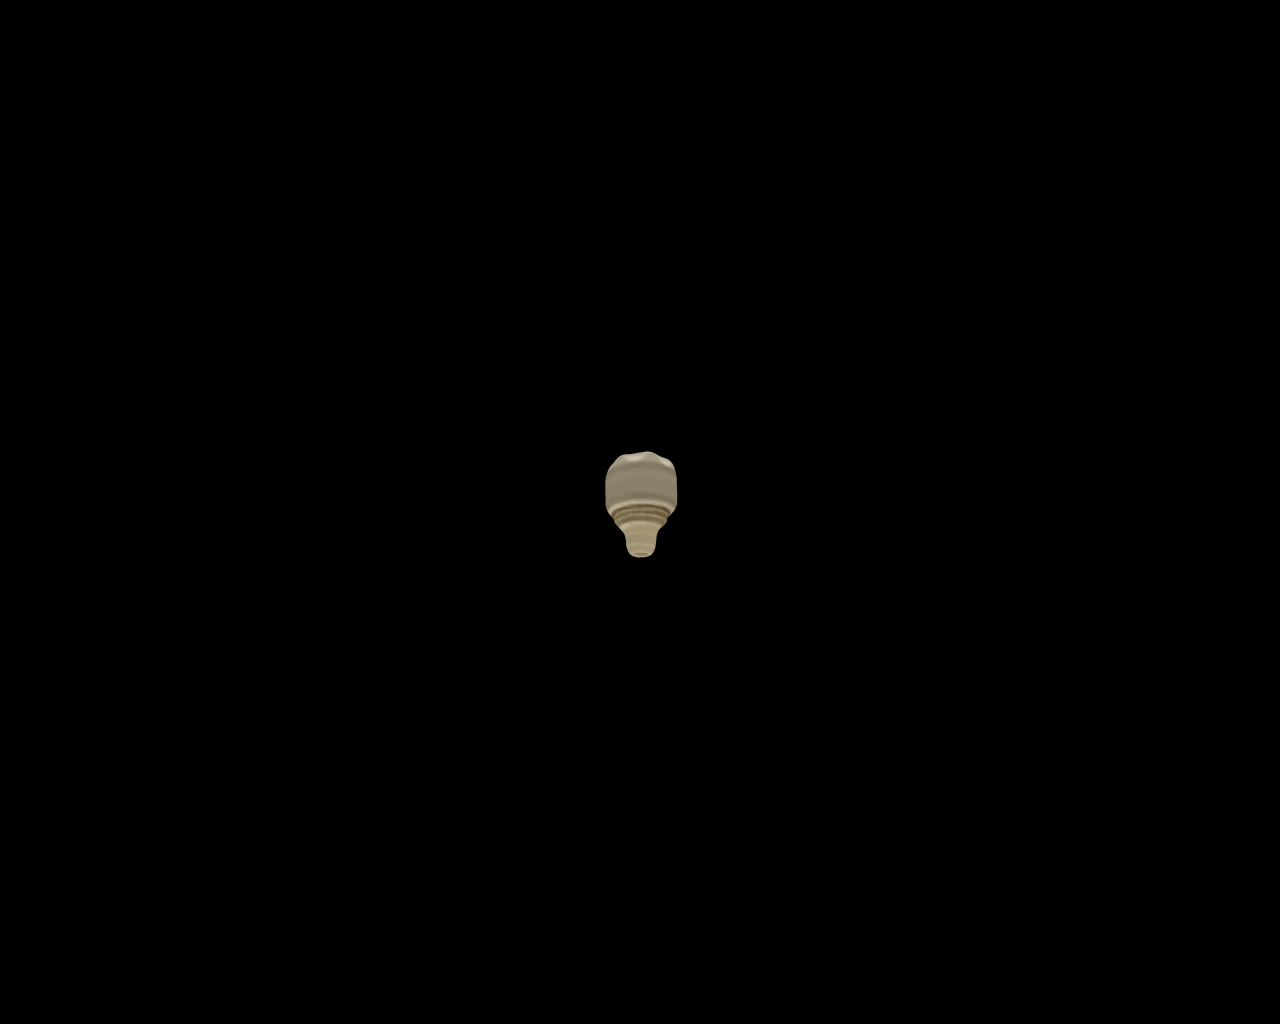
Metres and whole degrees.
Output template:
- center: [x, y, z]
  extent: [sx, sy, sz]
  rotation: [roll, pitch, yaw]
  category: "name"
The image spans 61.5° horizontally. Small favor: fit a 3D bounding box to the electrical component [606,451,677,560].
- center: [0.001, -0.003, 0.650]
  extent: [0.043, 0.062, 0.043]
  rotation: [0, -19, 0]
  category: "electrical component"
